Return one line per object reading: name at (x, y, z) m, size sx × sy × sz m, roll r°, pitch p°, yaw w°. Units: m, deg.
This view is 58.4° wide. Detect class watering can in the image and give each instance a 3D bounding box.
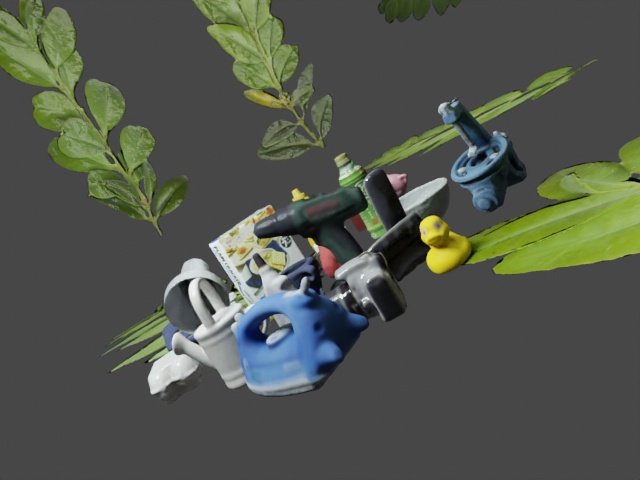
watering can at (-0.174, 0.156, 0.989) m, size 0.173 × 0.194 × 0.100 m, roll -34°, pitch 10°, yaw -11°

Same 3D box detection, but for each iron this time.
iron at (-0.061, 0.144, 0.848) m, size 0.257 × 0.141 × 0.119 m, roll -24°, pitch 12°, yaw 40°

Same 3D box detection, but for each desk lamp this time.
desk lamp at (-0.212, 0.140, 1.136) m, size 0.118 × 0.213 × 0.203 m, roll -32°, pitch 9°, yaw 0°

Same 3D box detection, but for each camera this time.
camera at (0.055, 0.083, 0.914) m, size 0.137 × 0.101 × 0.143 m, roll -31°, pitch 9°, yaw 7°

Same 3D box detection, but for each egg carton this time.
egg carton at (-0.290, 0.269, 1.169) m, size 0.107 × 0.069 × 0.150 m, roll -33°, pitch 9°, yaw -6°

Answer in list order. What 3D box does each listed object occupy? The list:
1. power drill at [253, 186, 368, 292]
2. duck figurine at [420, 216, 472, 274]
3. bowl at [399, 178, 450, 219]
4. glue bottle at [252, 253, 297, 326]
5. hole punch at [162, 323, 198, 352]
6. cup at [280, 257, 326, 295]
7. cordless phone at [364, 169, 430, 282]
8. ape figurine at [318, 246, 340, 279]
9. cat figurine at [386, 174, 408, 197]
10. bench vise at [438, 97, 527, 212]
power drill at (0.010, 0.004, 1.139) m, size 0.229 × 0.208 × 0.075 m, roll -31°, pitch 10°, yaw 8°
duck figurine at (0.197, -0.002, 0.940) m, size 0.077 × 0.086 × 0.105 m, roll -28°, pitch 10°, yaw 24°
bowl at (0.215, -0.061, 1.232) m, size 0.167 × 0.075 × 0.167 m, roll -31°, pitch 9°, yaw 6°
glue bottle at (-0.070, 0.096, 1.028) m, size 0.078 × 0.173 × 0.037 m, roll -23°, pitch 13°, yaw 42°
hole punch at (-0.327, 0.233, 1.409) m, size 0.109 × 0.091 × 0.101 m, roll -33°, pitch 9°, yaw -8°
cup at (-0.022, 0.092, 1.139) m, size 0.092 × 0.095 × 0.117 m, roll -37°, pitch 11°, yaw -30°
cordless phone at (0.109, -0.023, 1.032) m, size 0.148 × 0.185 × 0.094 m, roll -38°, pitch 11°, yaw -32°
ape figurine at (0.028, 0.034, 1.290) m, size 0.076 × 0.092 × 0.077 m, roll -37°, pitch 10°, yaw -27°
cat figurine at (0.196, -0.132, 1.533) m, size 0.067 × 0.118 × 0.127 m, roll -35°, pitch 10°, yaw -20°
bench vise at (0.302, -0.180, 1.114) m, size 0.121 × 0.220 × 0.208 m, roll -27°, pitch 10°, yaw 25°
